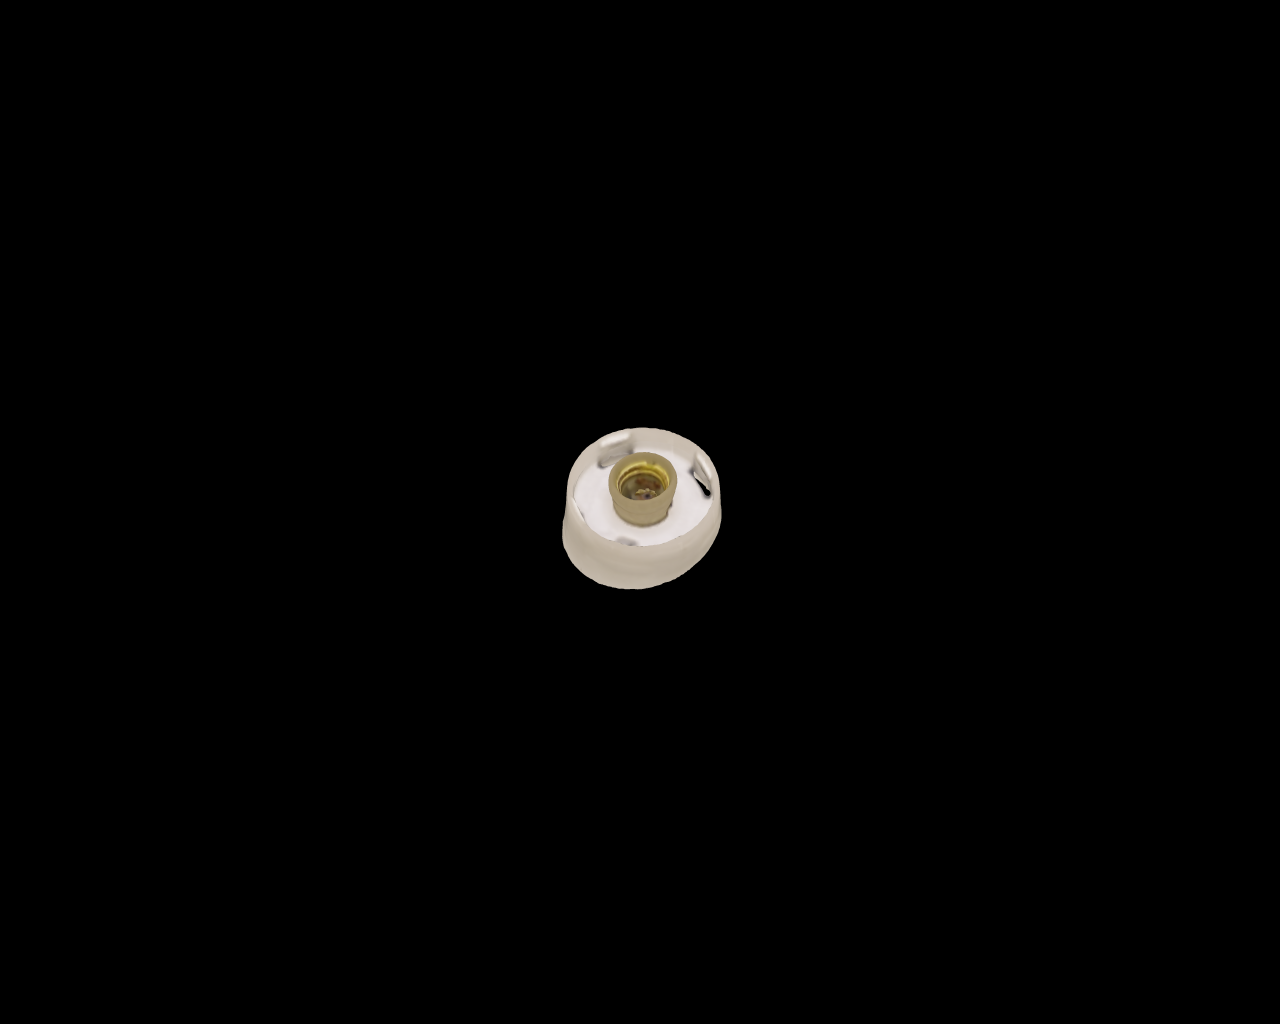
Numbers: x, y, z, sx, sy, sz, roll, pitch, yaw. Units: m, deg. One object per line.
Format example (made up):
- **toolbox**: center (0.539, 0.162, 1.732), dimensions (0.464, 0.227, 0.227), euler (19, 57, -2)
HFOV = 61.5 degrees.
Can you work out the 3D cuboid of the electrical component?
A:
- **electrical component**: center (0.001, -0.003, 0.650), dimensions (0.099, 0.099, 0.064), euler (0, -36, 0)
